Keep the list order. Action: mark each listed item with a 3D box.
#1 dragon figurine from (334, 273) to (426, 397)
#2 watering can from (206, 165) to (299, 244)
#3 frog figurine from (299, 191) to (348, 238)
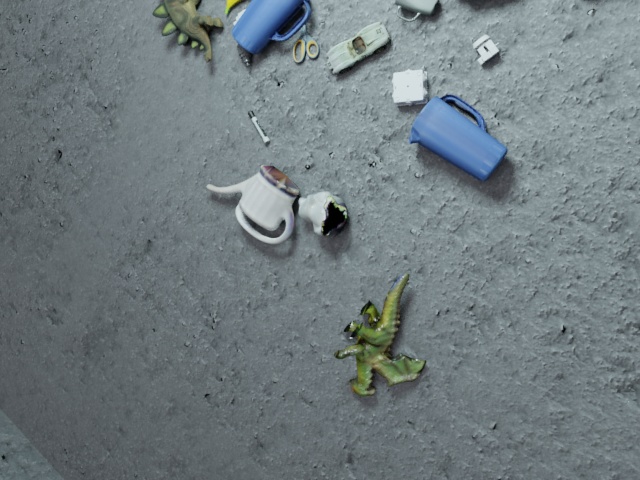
[{"bbox_3d":[0.201,0.309,1.504,0.242,0.124,0.405,40,110,-3],"label":"dragon figurine"},{"bbox_3d":[-0.202,-0.141,1.624,0.351,0.104,0.222,39,106,18],"label":"watering can"},{"bbox_3d":[0.005,-0.078,1.558,0.160,0.123,0.136,14,113,58],"label":"frog figurine"}]
